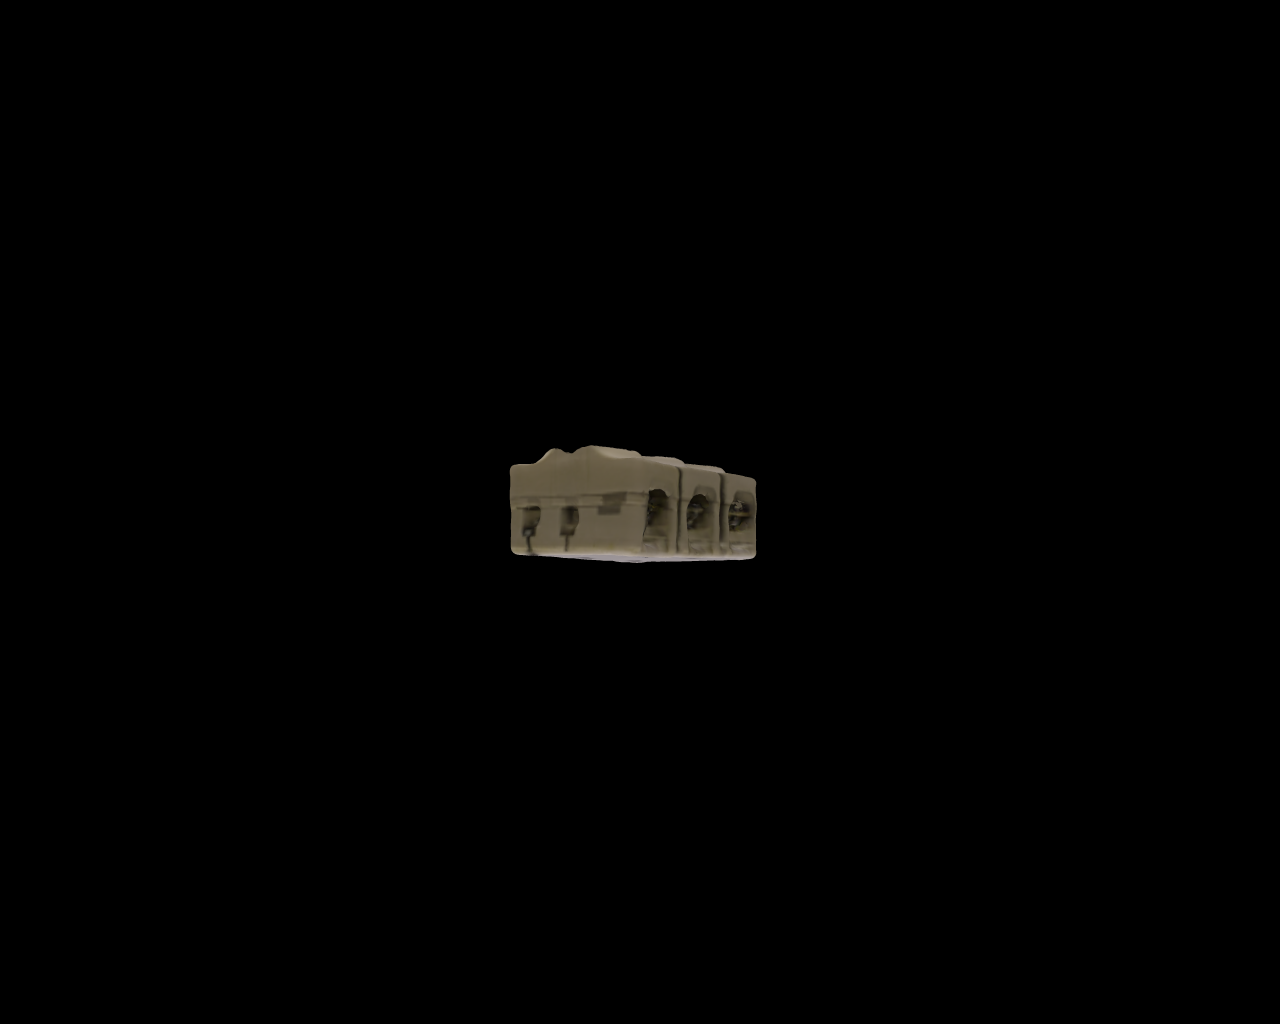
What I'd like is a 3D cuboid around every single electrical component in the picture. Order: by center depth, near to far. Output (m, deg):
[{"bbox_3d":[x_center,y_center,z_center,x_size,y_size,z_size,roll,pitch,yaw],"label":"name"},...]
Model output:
[{"bbox_3d":[0.001,-0.003,0.650,0.089,0.061,0.150,-3,-5,32],"label":"electrical component"}]
